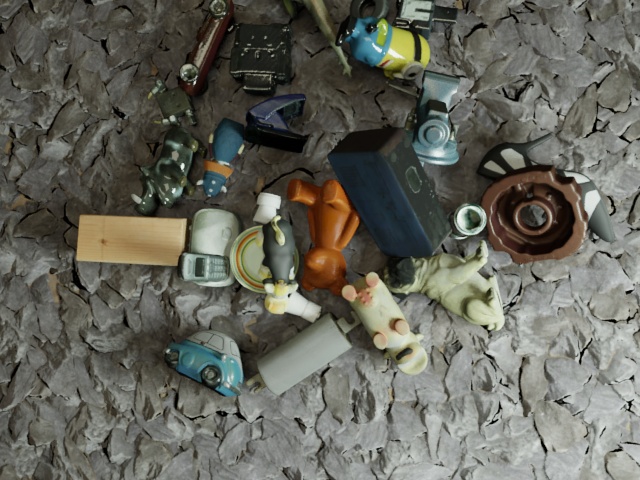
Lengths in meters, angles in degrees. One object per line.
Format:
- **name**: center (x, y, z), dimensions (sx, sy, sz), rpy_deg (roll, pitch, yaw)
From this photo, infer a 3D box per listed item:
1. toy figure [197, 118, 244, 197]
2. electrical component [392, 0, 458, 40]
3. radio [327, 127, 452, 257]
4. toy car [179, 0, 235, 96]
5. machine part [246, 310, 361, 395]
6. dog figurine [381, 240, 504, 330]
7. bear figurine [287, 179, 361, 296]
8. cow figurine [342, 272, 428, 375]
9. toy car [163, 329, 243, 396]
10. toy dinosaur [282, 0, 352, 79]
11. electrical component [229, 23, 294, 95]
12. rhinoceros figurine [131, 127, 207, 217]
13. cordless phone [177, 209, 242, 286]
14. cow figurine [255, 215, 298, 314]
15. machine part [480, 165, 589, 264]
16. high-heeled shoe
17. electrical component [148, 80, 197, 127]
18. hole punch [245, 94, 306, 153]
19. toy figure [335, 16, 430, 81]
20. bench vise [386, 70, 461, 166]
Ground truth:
- **toy figure**: center (-0.191, -0.158, 1.047), dimensions (0.064, 0.058, 0.154), rpy_deg (21, 94, 15)
- **electrical component**: center (0.198, -0.424, 1.017), dimensions (0.119, 0.047, 0.074), rpy_deg (7, 88, 7)
- **radio**: center (0.122, -0.076, 0.910), dimensions (0.073, 0.131, 0.229), rpy_deg (-48, 119, -28)
- **toy car**: center (-0.221, -0.378, 1.048), dimensions (0.053, 0.089, 0.202), rpy_deg (23, 91, 4)
- **machine part**: center (-0.028, 0.209, 0.990), dimensions (0.243, 0.079, 0.079), rpy_deg (-34, 83, 3)
- **dog figurine**: center (0.219, 0.095, 0.965), dimensions (0.191, 0.121, 0.172), rpy_deg (-17, 81, 20)
- **bear figurine**: center (0.001, -0.002, 0.980), dimensions (0.120, 0.132, 0.195), rpy_deg (10, 83, 39)
- **cow figurine**: center (0.119, 0.152, 0.950), dimensions (0.085, 0.127, 0.195), rpy_deg (-35, 81, 4)
- **toy car**: center (-0.205, 0.222, 1.009), dimensions (0.162, 0.109, 0.103), rpy_deg (21, 66, 19)
- **toy dinosaur**: center (-0.070, -0.511, 0.982), dimensions (0.105, 0.198, 0.471), rpy_deg (-30, 85, 4)
- **electrical component**: center (-0.114, -0.351, 1.049), dimensions (0.115, 0.058, 0.134), rpy_deg (3, 86, 10)
- **rhinoceros figurine**: center (-0.300, -0.131, 1.050), dimensions (0.112, 0.073, 0.190), rpy_deg (25, 89, 7)
- **cordless phone**: center (-0.213, 0.011, 0.974), dimensions (0.089, 0.184, 0.146), rpy_deg (4, 87, 12)
- **cow figurine**: center (-0.073, 0.045, 0.969), dimensions (0.068, 0.098, 0.167), rpy_deg (-2, 71, -15)
- **machine part**: center (0.368, -0.045, 0.926), dimensions (0.180, 0.056, 0.179), rpy_deg (13, 119, 24)
- **high-heeled shoe**: center (0.399, -0.075, 0.955), dimensions (0.145, 0.086, 0.249), rpy_deg (-32, 81, 11)
- **electrical component**: center (-0.297, -0.270, 1.073), dimensions (0.078, 0.045, 0.102), rpy_deg (-16, 85, 8)
- **hole punch**: center (-0.081, -0.222, 1.003), dimensions (0.116, 0.142, 0.092), rpy_deg (8, 89, -6)
- **toy figure**: center (0.120, -0.353, 0.976), dimensions (0.180, 0.082, 0.089), rpy_deg (19, 102, -23)
- **bench vise**: center (0.179, -0.169, 0.957), dimensions (0.129, 0.224, 0.240), rpy_deg (8, 120, -8)
